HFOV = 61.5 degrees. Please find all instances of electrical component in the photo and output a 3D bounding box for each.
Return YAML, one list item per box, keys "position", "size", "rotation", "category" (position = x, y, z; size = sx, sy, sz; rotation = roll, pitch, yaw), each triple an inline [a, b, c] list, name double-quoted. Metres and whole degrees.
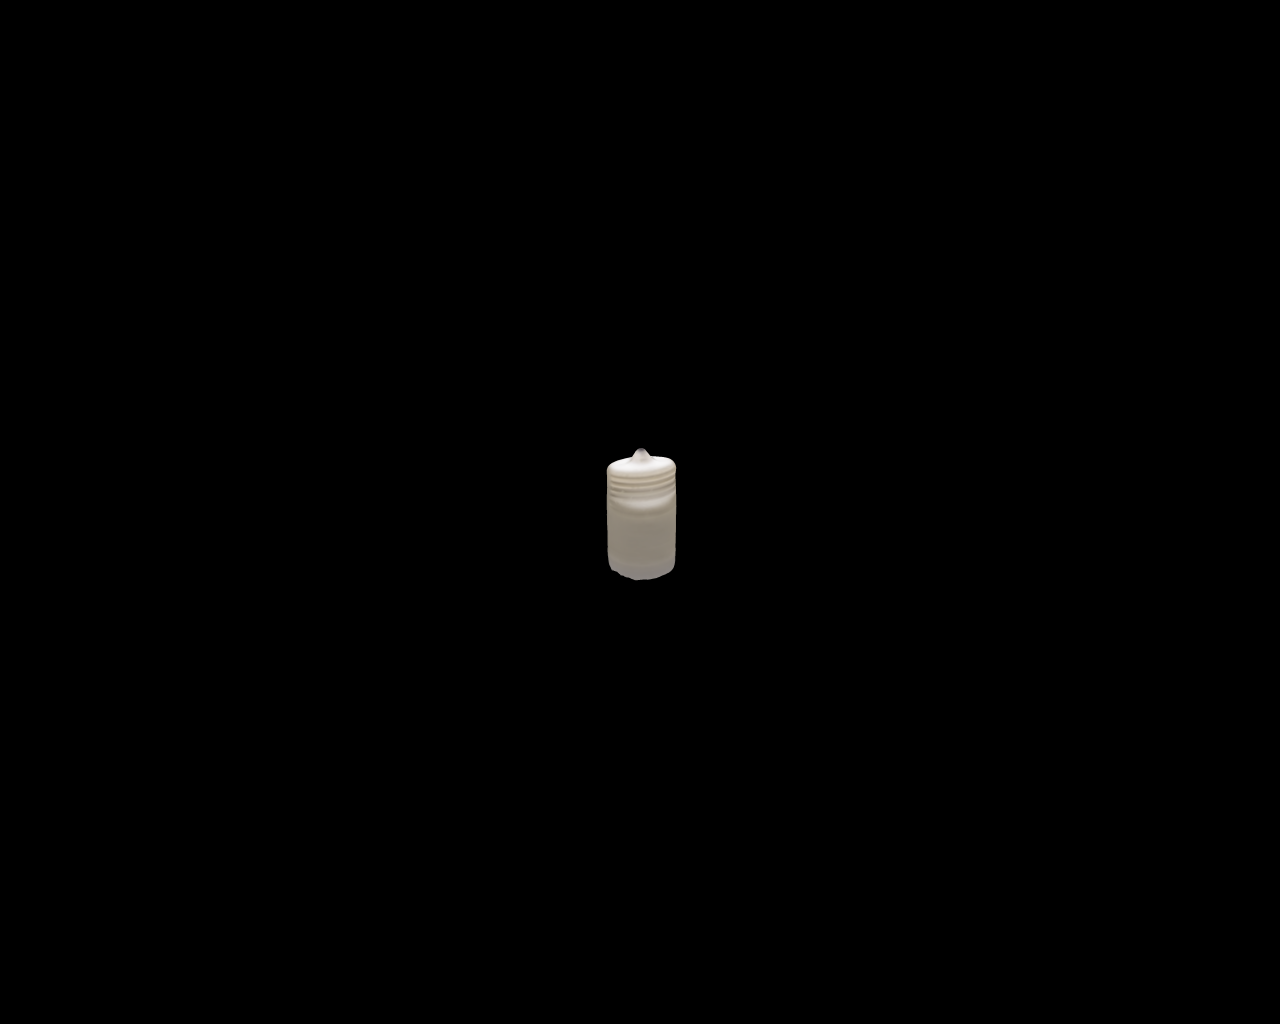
- position: [0.001, -0.003, 0.650]
  size: [0.043, 0.080, 0.043]
  rotation: [0, 26, 0]
  category: "electrical component"
